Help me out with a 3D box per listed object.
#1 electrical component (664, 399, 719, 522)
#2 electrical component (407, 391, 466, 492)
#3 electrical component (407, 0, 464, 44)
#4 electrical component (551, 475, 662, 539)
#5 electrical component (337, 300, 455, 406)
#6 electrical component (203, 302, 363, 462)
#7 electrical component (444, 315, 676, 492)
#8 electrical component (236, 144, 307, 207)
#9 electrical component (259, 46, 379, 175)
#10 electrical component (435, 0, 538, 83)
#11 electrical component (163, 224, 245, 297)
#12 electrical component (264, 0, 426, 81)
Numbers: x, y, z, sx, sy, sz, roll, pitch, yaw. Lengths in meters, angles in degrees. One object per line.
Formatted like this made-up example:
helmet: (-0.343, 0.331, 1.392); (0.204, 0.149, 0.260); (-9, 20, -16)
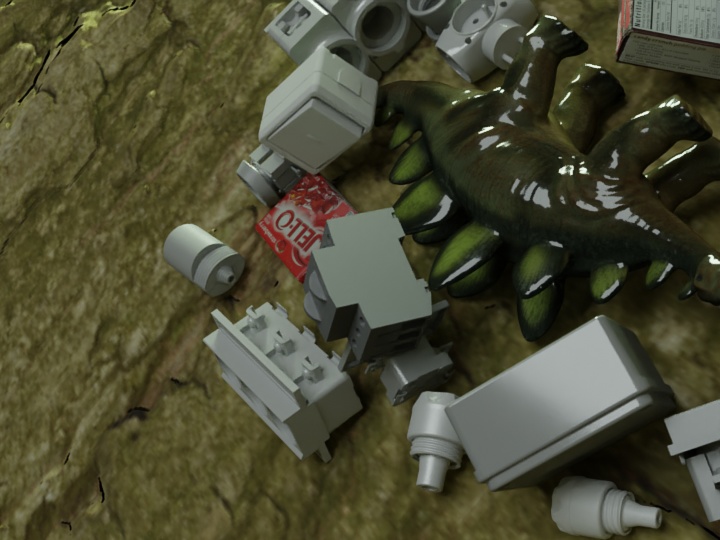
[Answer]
electrical component: (0.236, 0.089, 0.573); (0.121, 0.079, 0.063); (-25, 71, 23)
electrical component: (0.052, 0.115, 0.713); (0.043, 0.043, 0.062); (-4, 61, 36)
electrical component: (0.072, -0.217, 0.913); (0.045, 0.055, 0.045); (-20, 51, 27)
electrical component: (0.145, 0.141, 0.630); (0.061, 0.035, 0.035); (1, 63, 36)
electrical component: (0.030, 0.057, 0.750); (0.081, 0.042, 0.063); (-21, 65, -23)
electrical component: (-0.057, 0.078, 0.806); (0.063, 0.078, 0.121); (-35, 42, -17)
electrical component: (0.120, 0.080, 0.632); (0.109, 0.109, 0.056); (-33, 70, 16)
electrical component: (-0.075, -0.089, 0.949); (0.055, 0.048, 0.066); (-43, 44, -5)
electrical component: (-0.039, -0.123, 0.881); (0.096, 0.062, 0.061); (-34, 36, 41)
electrical component: (0.112, -0.187, 0.870); (0.077, 0.044, 0.079); (-46, 44, 3)
electrical component: (-0.133, -0.006, 0.938); (0.081, 0.043, 0.043); (31, 82, 45)
electrical component: (0.006, -0.225, 0.945); (0.150, 0.089, 0.061); (-44, 44, 4)
